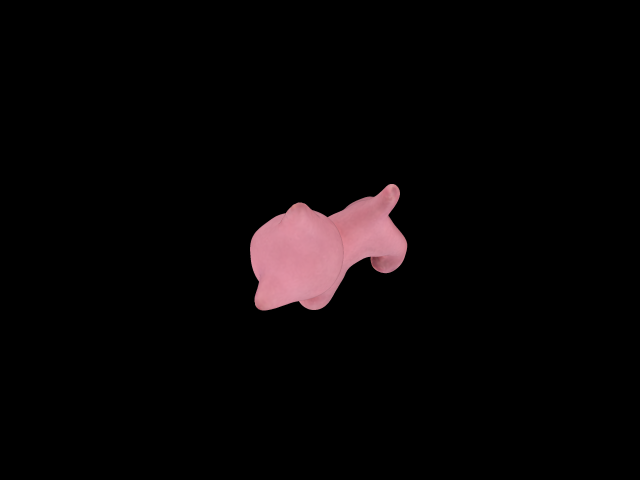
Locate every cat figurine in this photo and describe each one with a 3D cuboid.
[{"bbox_3d":[0.004,0.001,0.400,0.128,0.118,0.067,-30,74,-9],"label":"cat figurine"}]
